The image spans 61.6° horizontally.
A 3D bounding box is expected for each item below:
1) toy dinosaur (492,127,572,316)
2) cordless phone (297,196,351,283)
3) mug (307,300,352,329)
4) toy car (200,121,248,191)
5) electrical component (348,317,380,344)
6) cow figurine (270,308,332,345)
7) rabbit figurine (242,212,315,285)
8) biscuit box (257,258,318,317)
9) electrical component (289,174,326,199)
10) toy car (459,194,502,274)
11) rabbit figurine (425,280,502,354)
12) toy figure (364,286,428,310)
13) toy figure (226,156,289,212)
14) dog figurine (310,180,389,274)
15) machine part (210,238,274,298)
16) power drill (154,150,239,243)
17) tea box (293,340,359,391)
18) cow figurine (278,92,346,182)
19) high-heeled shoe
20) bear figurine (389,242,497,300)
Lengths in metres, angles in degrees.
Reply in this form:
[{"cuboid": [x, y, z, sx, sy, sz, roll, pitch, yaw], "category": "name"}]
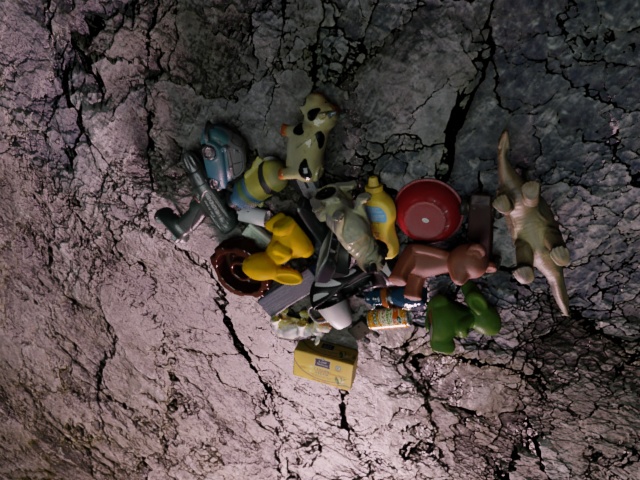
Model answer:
[{"cuboid": [0.431, -0.007, 1.066, 0.105, 0.198, 0.470, -15, 111, 26], "category": "toy dinosaur"}, {"cuboid": [-0.003, -0.003, 1.235, 0.089, 0.146, 0.184, -12, 136, 28], "category": "cordless phone"}, {"cuboid": [0.029, 0.181, 1.382, 0.109, 0.081, 0.107, -32, 110, 5], "category": "mug"}, {"cuboid": [-0.222, -0.198, 1.269, 0.103, 0.109, 0.161, -4, 125, 1], "category": "toy car"}, {"cuboid": [0.109, 0.233, 1.420, 0.094, 0.021, 0.063, 44, 122, -5], "category": "electrical component"}, {"cuboid": [-0.046, 0.243, 1.455, 0.168, 0.068, 0.098, 7, 124, 21], "category": "cow figurine"}, {"cuboid": [-0.108, 0.037, 1.312, 0.122, 0.173, 0.162, 27, 154, 57], "category": "rabbit figurine"}, {"cuboid": [-0.070, 0.126, 1.407, 0.203, 0.059, 0.062, -33, 100, 32], "category": "biscuit box"}, {"cuboid": [-0.028, -0.147, 1.253, 0.075, 0.048, 0.119, -13, 113, 24], "category": "electrical component"}, {"cuboid": [0.353, -0.014, 1.178, 0.089, 0.053, 0.201, 9, 124, 28], "category": "toy car"}, {"cuboid": [0.343, 0.174, 1.268, 0.170, 0.121, 0.158, 0, 111, 0], "category": "rabbit figurine"}, {"cuboid": [0.184, 0.141, 1.320, 0.155, 0.064, 0.057, -6, 150, 31], "category": "toy figure"}, {"cuboid": [-0.147, -0.126, 1.284, 0.180, 0.082, 0.089, -34, 69, 28], "category": "toy figure"}, {"cuboid": [0.064, -0.023, 1.206, 0.121, 0.172, 0.190, -28, 126, -8], "category": "dog figurine"}, {"cuboid": [-0.200, 0.072, 1.410, 0.180, 0.056, 0.179, 16, 132, 18], "category": "machine part"}, {"cuboid": [-0.329, -0.096, 1.381, 0.207, 0.086, 0.232, -31, 106, 23], "category": "power drill"}, {"cuboid": [0.016, 0.339, 1.484, 0.170, 0.068, 0.098, 11, 120, 16], "category": "tea box"}, {"cuboid": [-0.017, -0.222, 1.169, 0.127, 0.085, 0.194, 9, 98, 23], "category": "cow figurine"}, {"cuboid": [0.099, 0.118, 1.280, 0.249, 0.145, 0.086, 8, 152, 22], "category": "high-heeled shoe"}, {"cuboid": [0.271, 0.067, 1.172, 0.196, 0.132, 0.120, 8, 155, 38], "category": "bear figurine"}]
